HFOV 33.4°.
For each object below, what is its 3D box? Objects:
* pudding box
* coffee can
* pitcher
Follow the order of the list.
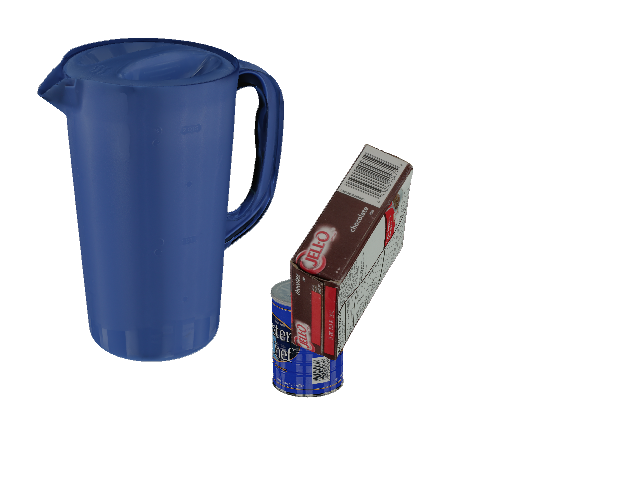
[{"bbox_3d":[0.020,0.008,0.695,0.039,0.113,0.090,24,-34,16],"label":"pudding box"},{"bbox_3d":[-0.018,0.135,1.500,0.103,0.140,0.103,0,18,0],"label":"coffee can"},{"bbox_3d":[-0.122,-0.032,0.847,0.149,0.243,0.144,12,27,18],"label":"pitcher"}]
